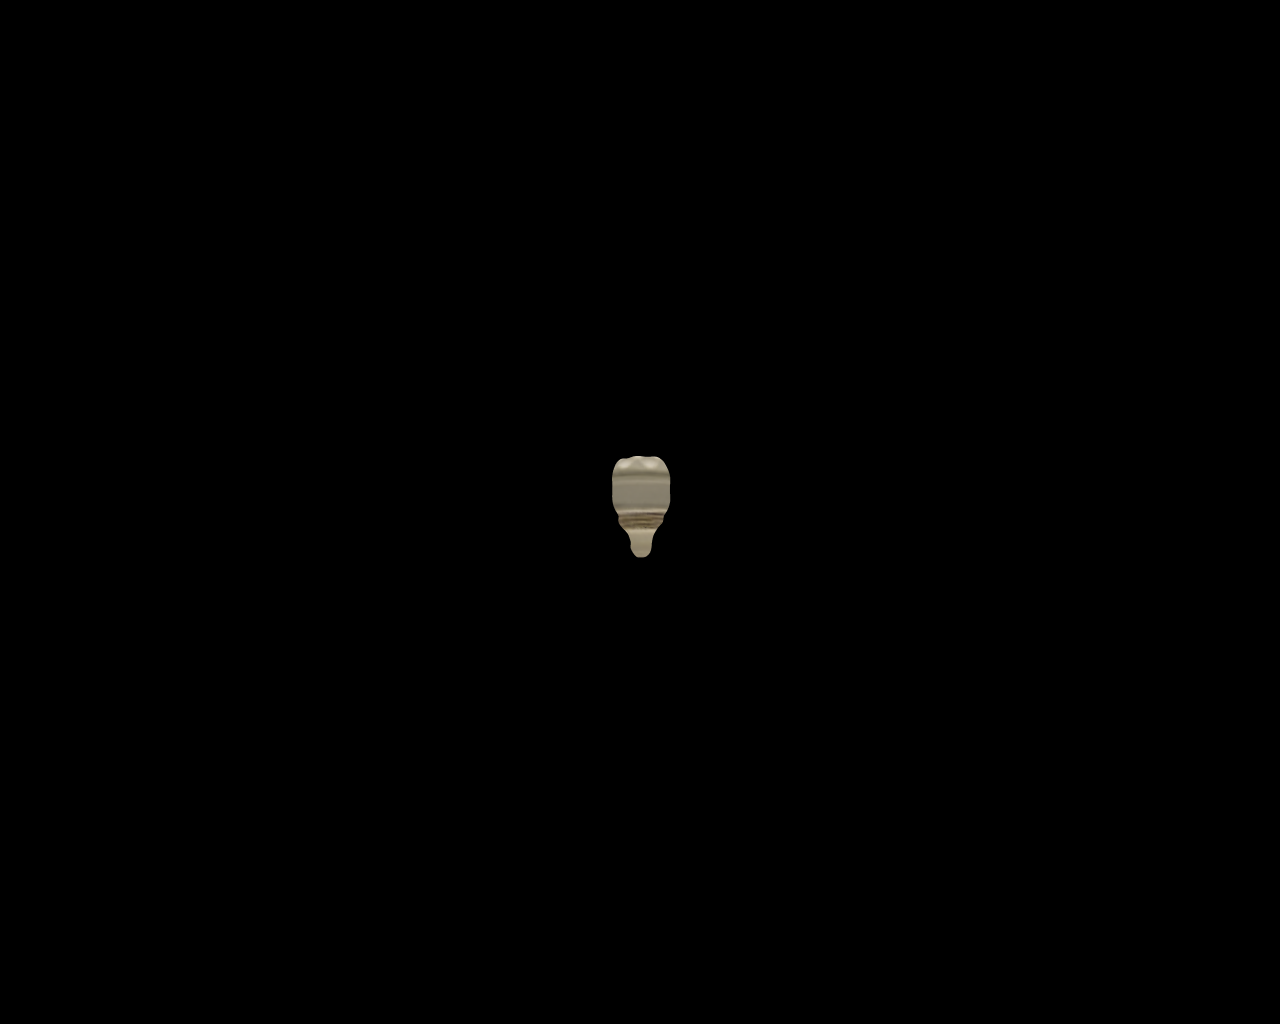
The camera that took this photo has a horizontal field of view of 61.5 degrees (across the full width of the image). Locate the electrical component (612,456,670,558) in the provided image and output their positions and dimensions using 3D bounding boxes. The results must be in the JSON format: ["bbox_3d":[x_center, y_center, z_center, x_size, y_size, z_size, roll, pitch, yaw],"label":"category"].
[{"bbox_3d":[0.001,-0.003,0.650,0.035,0.061,0.035,0,-2,0],"label":"electrical component"}]
